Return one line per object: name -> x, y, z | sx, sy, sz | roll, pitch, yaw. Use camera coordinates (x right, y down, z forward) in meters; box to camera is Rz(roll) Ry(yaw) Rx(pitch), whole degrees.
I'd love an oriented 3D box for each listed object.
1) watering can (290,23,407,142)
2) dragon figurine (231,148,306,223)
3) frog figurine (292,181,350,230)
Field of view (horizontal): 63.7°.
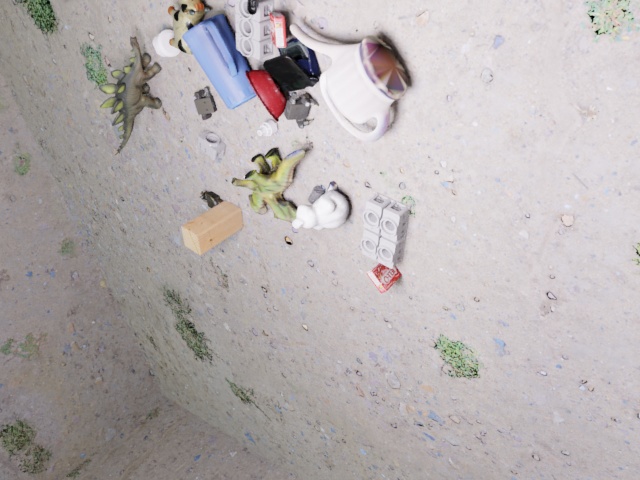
watering can -> 0.068, -0.395, 1.197 | 0.222, 0.105, 0.346 | -25, 99, 51
dragon figurine -> -0.123, -0.154, 1.615 | 0.409, 0.124, 0.239 | -4, 133, 49
frog figurine -> 0.004, -0.074, 1.463 | 0.123, 0.162, 0.135 | 47, 142, 6
